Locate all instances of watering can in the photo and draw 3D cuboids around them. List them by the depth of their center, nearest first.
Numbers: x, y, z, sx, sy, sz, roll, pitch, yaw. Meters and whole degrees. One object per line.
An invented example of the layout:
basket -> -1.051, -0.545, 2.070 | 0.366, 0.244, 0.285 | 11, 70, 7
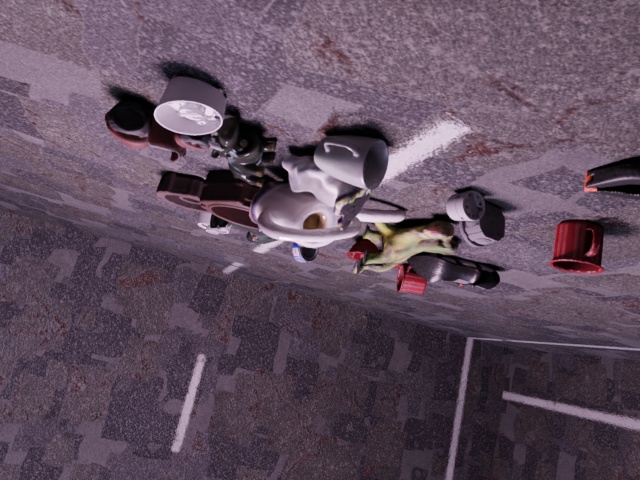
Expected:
watering can -> 0.003, -0.054, 1.079 | 0.350, 0.102, 0.226 | -11, -152, -42

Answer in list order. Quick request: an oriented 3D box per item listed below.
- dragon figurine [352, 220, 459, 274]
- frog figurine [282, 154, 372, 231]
dragon figurine -> 0.218, 0.029, 1.274 | 0.243, 0.124, 0.404 | 5, 163, -2
frog figurine -> 0.014, -0.113, 0.948 | 0.161, 0.122, 0.136 | 47, -172, 21
